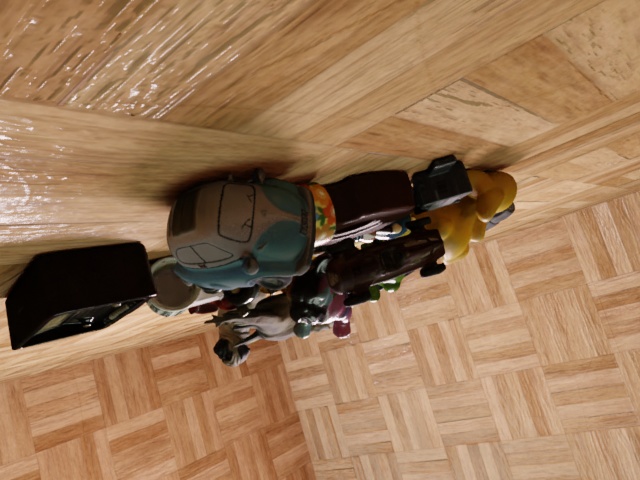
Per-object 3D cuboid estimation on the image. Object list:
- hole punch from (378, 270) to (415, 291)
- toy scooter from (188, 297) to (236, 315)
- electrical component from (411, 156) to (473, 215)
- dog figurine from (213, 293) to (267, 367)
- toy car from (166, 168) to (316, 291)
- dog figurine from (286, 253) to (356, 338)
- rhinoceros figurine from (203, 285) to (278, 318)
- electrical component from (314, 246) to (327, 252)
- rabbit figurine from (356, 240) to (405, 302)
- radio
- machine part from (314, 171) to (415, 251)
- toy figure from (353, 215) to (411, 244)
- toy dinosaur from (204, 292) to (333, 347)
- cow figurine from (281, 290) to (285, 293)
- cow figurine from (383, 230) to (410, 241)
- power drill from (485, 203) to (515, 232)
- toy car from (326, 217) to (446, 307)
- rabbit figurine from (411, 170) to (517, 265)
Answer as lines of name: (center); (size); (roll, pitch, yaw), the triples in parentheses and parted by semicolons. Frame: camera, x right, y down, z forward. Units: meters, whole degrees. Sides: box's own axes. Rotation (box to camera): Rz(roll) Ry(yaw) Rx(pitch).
hole punch: (0.147, 0.056, 1.271); (0.116, 0.142, 0.092); (-28, 180, -31)
toy scooter: (-0.218, 0.106, 1.066); (0.184, 0.075, 0.135); (-10, 170, -15)
electrical component: (0.165, -0.075, 0.732); (0.075, 0.047, 0.119); (-17, 173, -5)
dog figurine: (-0.169, 0.177, 1.214); (0.172, 0.190, 0.121); (-24, 169, 34)
toy car: (-0.090, -0.012, 0.513); (0.162, 0.109, 0.102); (-9, 154, 29)
dog figurine: (-0.003, 0.065, 0.871); (0.109, 0.191, 0.219); (4, 147, 12)
rhinoceros figurine: (-0.121, 0.052, 0.815); (0.073, 0.112, 0.190); (-35, -179, 8)
electrical component: (-0.003, -0.003, 0.887); (0.078, 0.045, 0.102); (3, -179, 33)
rabbit figurine: (0.089, 0.052, 1.140); (0.170, 0.159, 0.121); (6, 171, -30)
radio: (-0.307, 0.074, 0.680); (0.131, 0.073, 0.230); (-9, 169, -41)
machine part: (0.038, -0.035, 0.711); (0.179, 0.056, 0.179); (-18, 171, -3)
toy figure: (0.077, -0.024, 0.848); (0.154, 0.057, 0.064); (-10, 176, -39)
toy dinosaur: (-0.083, 0.153, 1.061); (0.199, 0.105, 0.471); (-18, 165, 5)
cow figurine: (0.007, 0.063, 1.202); (0.127, 0.085, 0.195); (-17, 171, 36)
cow figurine: (0.200, -0.021, 0.991); (0.167, 0.068, 0.098); (-27, -174, -14)
power drill: (0.284, -0.029, 1.183); (0.207, 0.086, 0.232); (-22, 176, -21)
toy car: (0.099, 0.026, 0.746); (0.202, 0.089, 0.053); (-15, 175, -27)
rabbit figurine: (0.238, -0.058, 0.859); (0.173, 0.122, 0.162); (-31, 162, 0)
